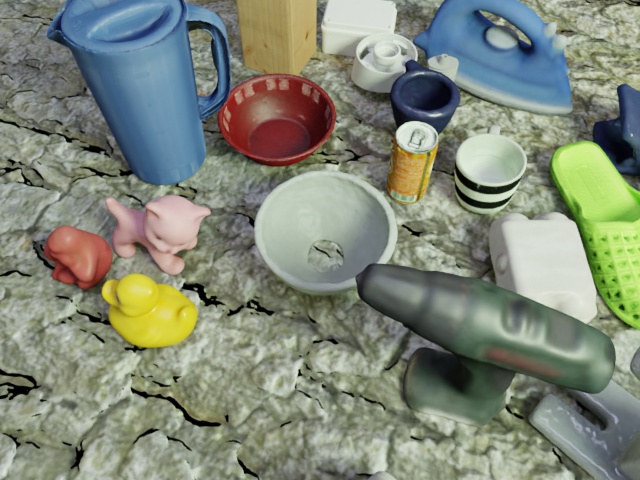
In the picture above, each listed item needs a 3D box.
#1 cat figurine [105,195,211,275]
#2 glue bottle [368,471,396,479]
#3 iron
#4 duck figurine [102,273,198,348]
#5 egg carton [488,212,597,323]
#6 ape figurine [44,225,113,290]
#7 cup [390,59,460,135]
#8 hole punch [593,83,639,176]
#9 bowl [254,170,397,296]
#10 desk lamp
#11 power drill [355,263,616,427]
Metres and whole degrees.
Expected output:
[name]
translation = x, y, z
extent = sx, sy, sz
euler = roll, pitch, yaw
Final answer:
[cat figurine]
translation = -0.192, -0.019, 0.672
extent = 0.127, 0.118, 0.067
euler = 17, 59, 10
[glue bottle]
translation = 0.046, 0.228, 0.488
extent = 0.037, 0.173, 0.078
euler = 36, 64, 20
[iron]
translation = 0.272, -0.292, 0.838
extent = 0.257, 0.141, 0.119
euler = 32, 63, 18
[duck figurine]
translation = -0.191, 0.071, 0.634
extent = 0.104, 0.086, 0.077
euler = 12, 58, 7
[egg carton]
translation = 0.257, 0.034, 0.675
extent = 0.107, 0.069, 0.150
euler = -1, 58, -2
[ape figurine]
translation = -0.285, 0.014, 0.664
extent = 0.076, 0.092, 0.077
euler = -28, 62, -17
[cup]
translation = 0.135, -0.182, 0.794
extent = 0.092, 0.095, 0.117
euler = -10, 59, -7
[hole punch]
translation = 0.439, -0.149, 0.781
extent = 0.101, 0.091, 0.108
euler = 10, 58, 5
[bowl]
translation = 0.006, 0.002, 0.687
extent = 0.167, 0.075, 0.167
euler = 1, 58, -1
[desk lamp]
translation = 0.321, 0.172, 0.505
extent = 0.202, 0.213, 0.118
euler = 39, 65, 21
[power drill]
translation = 0.140, 0.106, 0.546
extent = 0.229, 0.208, 0.075
euler = 12, 58, 7
